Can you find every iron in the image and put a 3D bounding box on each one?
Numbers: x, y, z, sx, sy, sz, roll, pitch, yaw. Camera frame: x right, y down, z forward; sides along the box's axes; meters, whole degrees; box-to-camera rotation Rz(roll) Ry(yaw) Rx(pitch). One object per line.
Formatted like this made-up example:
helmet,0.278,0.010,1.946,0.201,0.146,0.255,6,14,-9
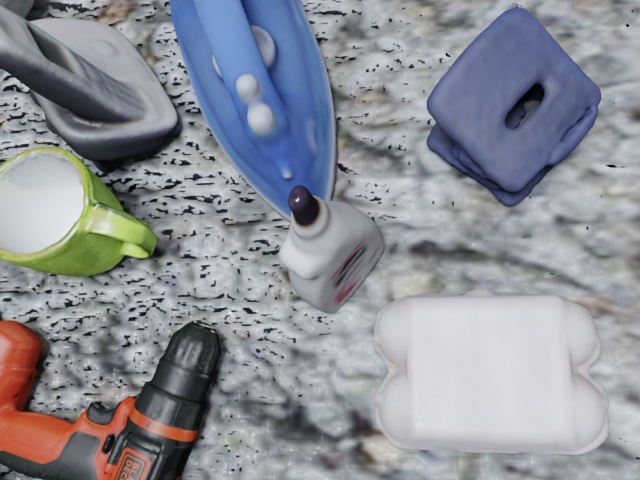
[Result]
iron,-0.056,-0.137,0.444,0.118,0.141,0.258,-23,71,5

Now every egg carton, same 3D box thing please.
egg carton,0.110,0.087,0.386,0.150,0.069,0.107,-3,74,11

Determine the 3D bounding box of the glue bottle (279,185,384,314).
glue bottle,0.003,0.001,0.377,0.037,0.173,0.078,33,83,18

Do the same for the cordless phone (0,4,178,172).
cordless phone,-0.206,-0.147,0.454,0.094,0.185,0.147,-38,71,-1

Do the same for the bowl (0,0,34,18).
bowl,-0.346,-0.253,0.571,0.167,0.075,0.167,-3,74,11

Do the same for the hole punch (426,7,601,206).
hole punch,0.143,-0.096,0.420,0.101,0.091,0.109,41,86,19
